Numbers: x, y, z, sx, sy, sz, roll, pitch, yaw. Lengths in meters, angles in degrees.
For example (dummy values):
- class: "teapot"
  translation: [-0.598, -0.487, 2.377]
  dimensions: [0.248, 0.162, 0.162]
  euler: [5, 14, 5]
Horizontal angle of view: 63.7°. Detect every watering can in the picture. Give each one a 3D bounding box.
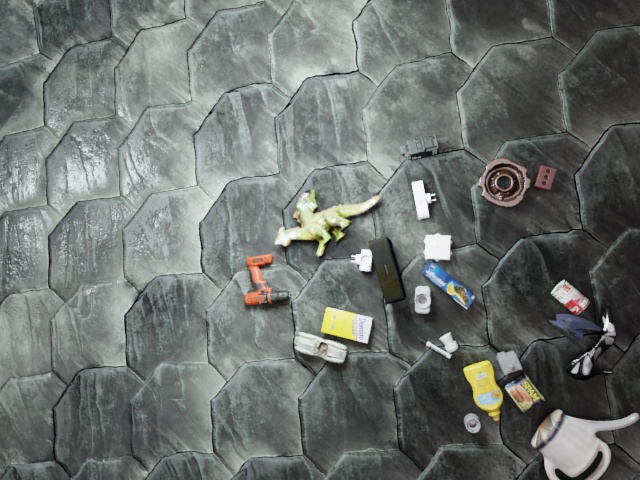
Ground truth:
- class: "watering can"
  translation: [0.841, 0.639, 1.667]
  dimensions: [0.226, 0.103, 0.347]
  euler: [37, 94, 13]

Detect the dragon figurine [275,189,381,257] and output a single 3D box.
- class: "dragon figurine"
  translation: [0.006, -0.097, 1.934]
  dimensions: [0.411, 0.120, 0.245]
  euler: [-41, 70, -3]
